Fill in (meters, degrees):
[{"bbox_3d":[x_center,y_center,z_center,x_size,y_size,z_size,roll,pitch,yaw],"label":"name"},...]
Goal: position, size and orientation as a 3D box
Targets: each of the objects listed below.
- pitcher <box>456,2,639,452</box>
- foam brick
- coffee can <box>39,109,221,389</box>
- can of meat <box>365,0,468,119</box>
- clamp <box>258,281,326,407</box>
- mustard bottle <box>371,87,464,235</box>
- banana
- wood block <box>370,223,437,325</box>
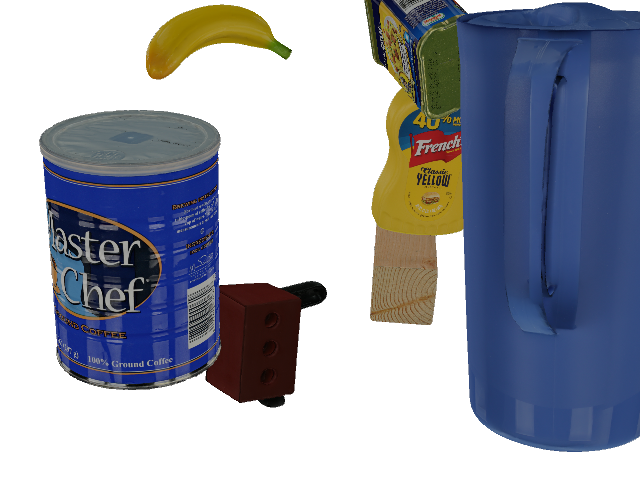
[{"bbox_3d":[0.136,-0.007,0.594,0.149,0.243,0.145,-7,17,-19],"label":"pitcher"},{"bbox_3d":[-0.051,0.076,0.814,0.052,0.078,0.051,-5,15,-35],"label":"foam brick"},{"bbox_3d":[-0.111,0.003,0.640,0.103,0.140,0.103,1,23,-1],"label":"coffee can"},{"bbox_3d":[0.082,-0.159,0.849,0.057,0.084,0.102,-26,-36,-9],"label":"can of meat"},{"bbox_3d":[-0.107,0.090,1.018,0.210,0.036,0.164,3,36,8],"label":"clamp"},{"bbox_3d":[0.110,-0.100,1.032,0.096,0.192,0.058,3,28,-9],"label":"mustard bottle"},{"bbox_3d":[-0.107,-0.196,1.030,0.070,0.037,0.197,44,38,20],"label":"banana"},{"bbox_3d":[0.124,0.036,1.587,0.091,0.090,0.206,4,24,3],"label":"wood block"}]
